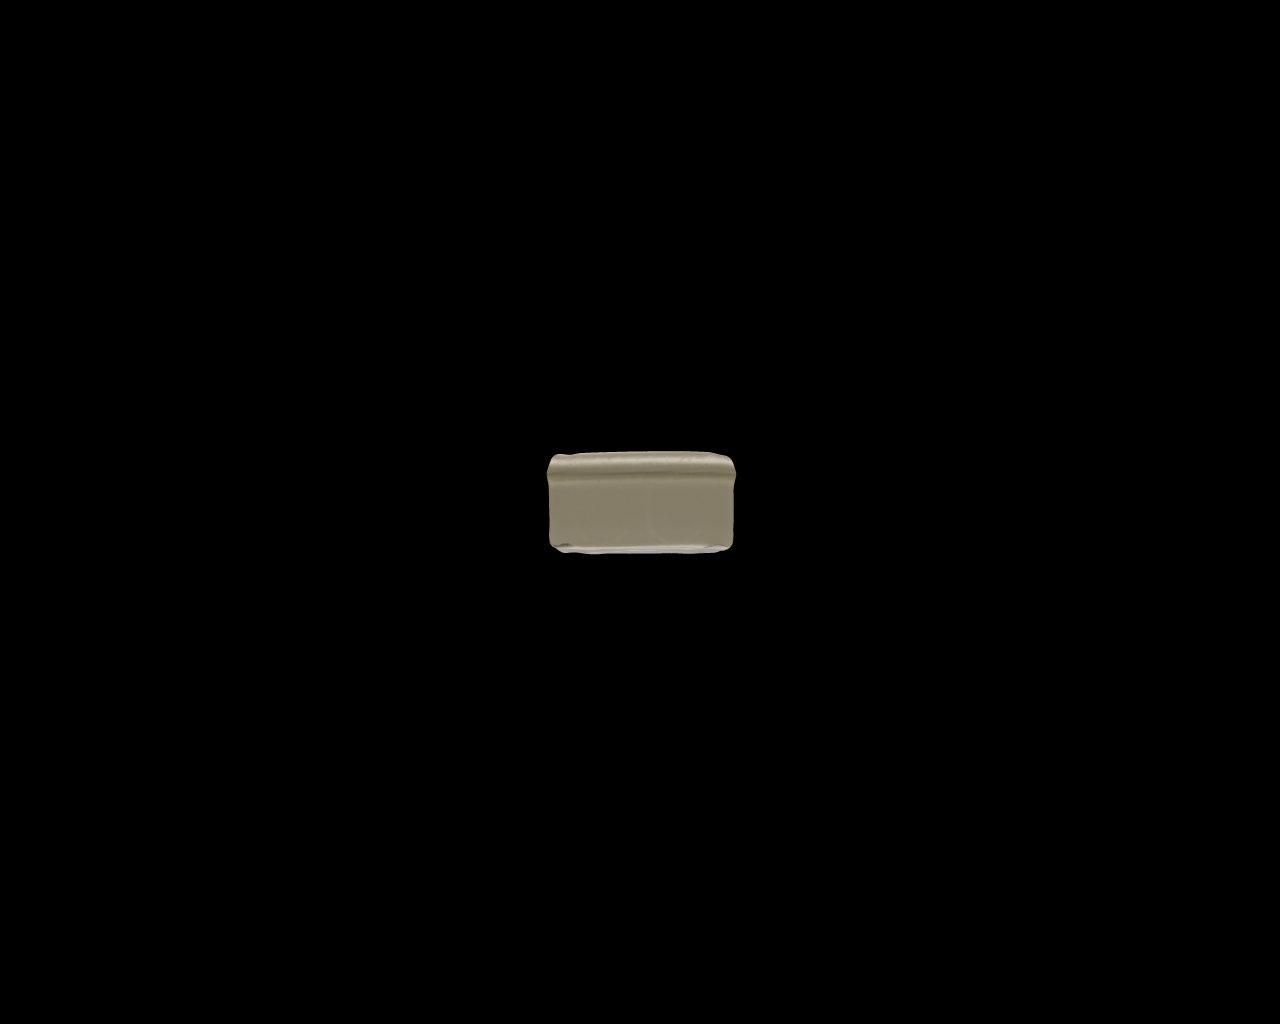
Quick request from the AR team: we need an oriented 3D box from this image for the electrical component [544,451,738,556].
[{"bbox_3d":[0.001,-0.003,0.650,0.109,0.056,0.108,0,-4,0],"label":"electrical component"}]
